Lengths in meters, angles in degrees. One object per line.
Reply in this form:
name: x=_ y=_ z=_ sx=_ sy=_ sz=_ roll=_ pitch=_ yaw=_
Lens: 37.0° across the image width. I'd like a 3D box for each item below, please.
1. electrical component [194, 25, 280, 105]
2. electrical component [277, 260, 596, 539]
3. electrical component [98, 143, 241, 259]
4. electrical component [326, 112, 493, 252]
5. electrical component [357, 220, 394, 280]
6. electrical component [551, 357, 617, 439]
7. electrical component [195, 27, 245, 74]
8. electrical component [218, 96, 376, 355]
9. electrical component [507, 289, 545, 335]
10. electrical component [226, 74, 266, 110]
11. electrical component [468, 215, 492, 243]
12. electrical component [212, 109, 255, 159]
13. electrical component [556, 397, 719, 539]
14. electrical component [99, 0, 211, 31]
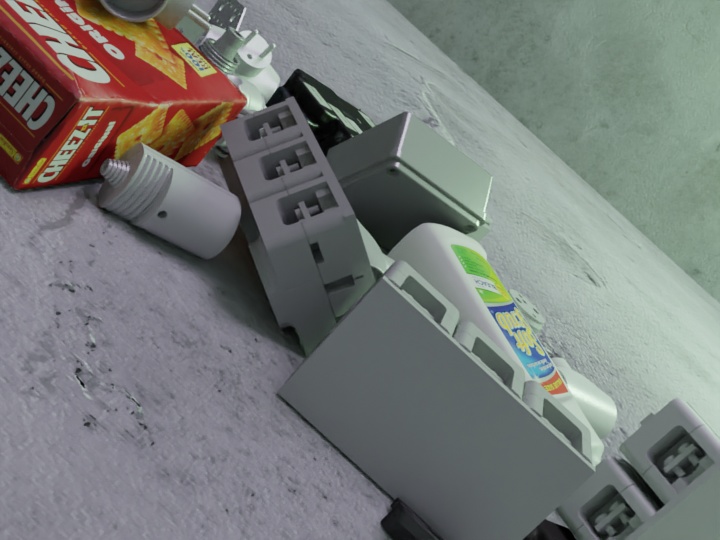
electrical component: x=-0.103 y=-0.183 z=0.943 sx=0.077 sy=0.079 sz=0.044 roll=36 pitch=50 yaw=-20
electrical component: x=0.044 y=0.079 z=0.596 sx=0.150 sy=0.089 sz=0.061 roll=42 pitch=16 yaw=0
electrical component: x=-0.113 y=-0.042 z=0.619 sx=0.081 sy=0.043 sz=0.043 roll=29 pitch=21 yaw=-37
electrical component: x=0.037 y=-0.069 z=0.907 sx=0.109 sy=0.109 sz=0.056 roll=33 pitch=58 yaw=-29
electrical component: x=0.000 y=0.000 z=0.772 sx=0.079 sy=0.044 sz=0.077 roll=31 pitch=20 yaw=-34
electrical component: x=0.169 y=0.101 z=0.907 sx=0.077 sy=0.043 sz=0.079 roll=27 pitch=22 yaw=-41
electrical component: x=-0.121 y=-0.174 z=0.899 sx=0.043 sy=0.062 sz=0.043 roll=38 pitch=17 yaw=-14
electrical component: x=-0.042 y=-0.030 z=0.677 sx=0.150 sy=0.062 sz=0.089 roll=-116 pitch=-173 yaw=-51
electrical component: x=0.123 y=0.049 z=0.909 sx=0.045 sy=0.055 sz=0.045 roll=38 pitch=17 yaw=-14
electrical component: x=-0.099 y=-0.135 z=0.888 sx=0.043 sy=0.043 sz=0.062 roll=49 pitch=17 yaw=22
electrical component: x=0.076 y=-0.048 z=1.034 sx=0.061 sy=0.061 sz=0.096 roll=51 pitch=19 yaw=27
electrical component: x=-0.093 y=-0.101 z=0.816 sx=0.043 sy=0.043 sz=0.062 roll=47 pitch=18 yaw=14
electrical component: x=0.215 y=0.160 z=0.714 sx=0.186 sy=0.105 sz=0.060 roll=36 pitch=14 yaw=-48
electrical component: x=-0.125 y=-0.177 z=0.670 sx=0.079 sy=0.043 sz=0.077 roll=34 pitch=20 yaw=-26
